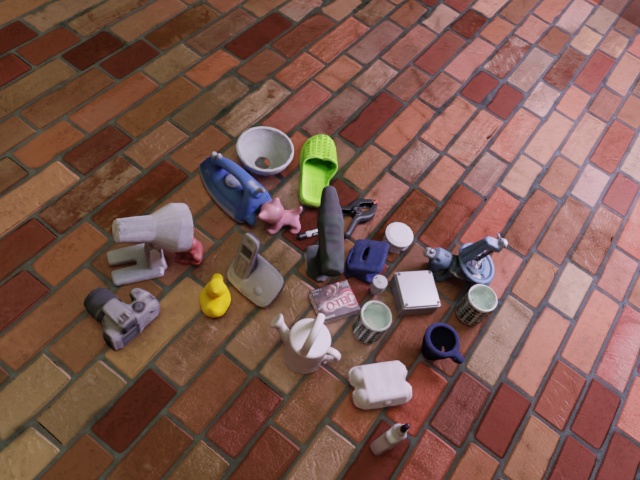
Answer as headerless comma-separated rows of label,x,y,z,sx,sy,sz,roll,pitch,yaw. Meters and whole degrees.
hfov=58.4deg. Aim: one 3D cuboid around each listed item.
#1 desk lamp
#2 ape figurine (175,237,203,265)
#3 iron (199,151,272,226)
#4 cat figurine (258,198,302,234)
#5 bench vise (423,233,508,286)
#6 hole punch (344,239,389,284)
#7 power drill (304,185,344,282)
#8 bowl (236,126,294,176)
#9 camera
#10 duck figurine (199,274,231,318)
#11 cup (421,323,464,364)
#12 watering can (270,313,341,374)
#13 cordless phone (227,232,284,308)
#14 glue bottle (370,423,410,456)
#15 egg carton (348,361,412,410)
desk lamp,-0.408,0.007,1.372,0.204,0.213,0.118,-14,63,-20
ape figurine,-0.329,0.023,1.453,0.077,0.092,0.076,44,60,14
iron,-0.239,-0.165,1.558,0.258,0.141,0.119,40,59,12
cat figurine,-0.108,-0.070,1.545,0.128,0.117,0.067,-4,60,-15
bench vise,0.389,0.055,1.521,0.208,0.219,0.121,-1,60,-13
hole punch,0.125,0.051,1.540,0.101,0.091,0.109,21,57,0
power drill,0.014,0.005,1.473,0.076,0.208,0.229,0,59,-12
bowl,-0.162,-0.246,1.664,0.167,0.074,0.167,6,58,-9
camera,-0.469,0.158,1.334,0.136,0.101,0.143,38,59,11
duck figurine,-0.257,0.133,1.407,0.077,0.086,0.104,7,58,-8
cup,0.304,0.276,1.442,0.092,0.095,0.117,-37,73,-29
watering can,-0.033,0.233,1.332,0.173,0.194,0.101,8,58,-8
cordless phone,-0.153,0.070,1.409,0.147,0.185,0.094,37,59,11
glue bottle,0.166,0.433,1.269,0.078,0.173,0.037,-25,67,-24
egg carton,0.144,0.350,1.376,0.150,0.069,0.107,-6,61,-16
